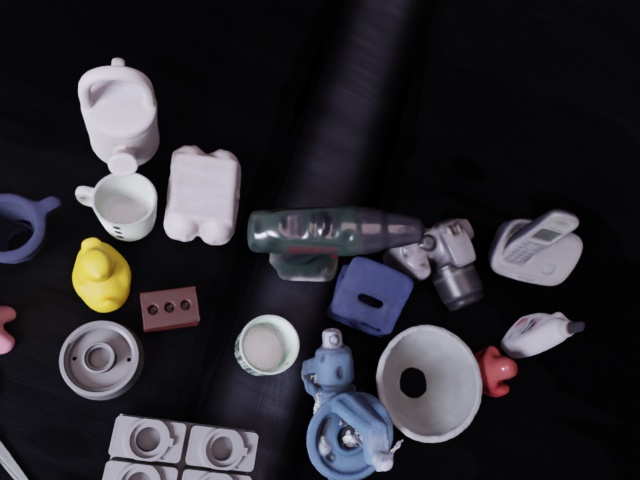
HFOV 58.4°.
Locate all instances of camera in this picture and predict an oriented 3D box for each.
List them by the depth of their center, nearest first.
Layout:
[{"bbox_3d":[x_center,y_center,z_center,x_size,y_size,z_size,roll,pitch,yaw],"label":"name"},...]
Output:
[{"bbox_3d":[0.196,0.044,0.907,0.143,0.100,0.137,-21,81,-19],"label":"camera"}]

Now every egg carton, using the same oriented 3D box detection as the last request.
[{"bbox_3d":[-0.173,-0.067,0.856,0.107,0.069,0.150,5,74,-13],"label":"egg carton"}]

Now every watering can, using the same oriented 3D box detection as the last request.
[{"bbox_3d":[-0.273,-0.174,0.792,0.101,0.193,0.173,-27,83,-19],"label":"watering can"}]

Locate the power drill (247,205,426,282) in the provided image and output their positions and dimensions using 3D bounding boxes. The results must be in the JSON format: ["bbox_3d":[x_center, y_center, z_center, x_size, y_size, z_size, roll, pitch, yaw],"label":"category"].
[{"bbox_3d":[0.007,0.003,0.811,0.230,0.208,0.075,2,75,-14],"label":"power drill"}]

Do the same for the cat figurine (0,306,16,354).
[{"bbox_3d":[-0.457,0.111,0.707,0.128,0.117,0.067,-7,77,-16],"label":"cat figurine"}]

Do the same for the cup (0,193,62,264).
[{"bbox_3d":[-0.397,-0.014,0.769,0.118,0.095,0.091,-37,87,-20],"label":"cup"}]

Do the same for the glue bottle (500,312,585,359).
[{"bbox_3d":[0.349,0.141,0.883,0.037,0.173,0.078,43,69,0],"label":"glue bottle"}]

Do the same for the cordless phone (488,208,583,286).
[{"bbox_3d":[0.372,0.007,0.919,0.148,0.185,0.094,11,73,-11],"label":"cordless phone"}]

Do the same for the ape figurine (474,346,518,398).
[{"bbox_3d":[0.272,0.203,0.889,0.076,0.092,0.078,10,73,-12],"label":"ape figurine"}]

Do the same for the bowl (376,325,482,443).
[{"bbox_3d":[0.153,0.216,0.863,0.168,0.074,0.167,4,74,-14],"label":"bowl"}]

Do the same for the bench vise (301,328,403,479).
[{"bbox_3d":[0.028,0.225,0.750,0.122,0.219,0.207,-25,83,-19],"label":"bench vise"}]

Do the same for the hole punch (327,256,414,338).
[{"bbox_3d":[0.077,0.089,0.869,0.109,0.091,0.101,23,71,-8],"label":"hole punch"}]

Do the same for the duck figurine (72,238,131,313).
[{"bbox_3d":[-0.301,0.045,0.783,0.078,0.086,0.104,-16,80,-18],"label":"duck figurine"}]
